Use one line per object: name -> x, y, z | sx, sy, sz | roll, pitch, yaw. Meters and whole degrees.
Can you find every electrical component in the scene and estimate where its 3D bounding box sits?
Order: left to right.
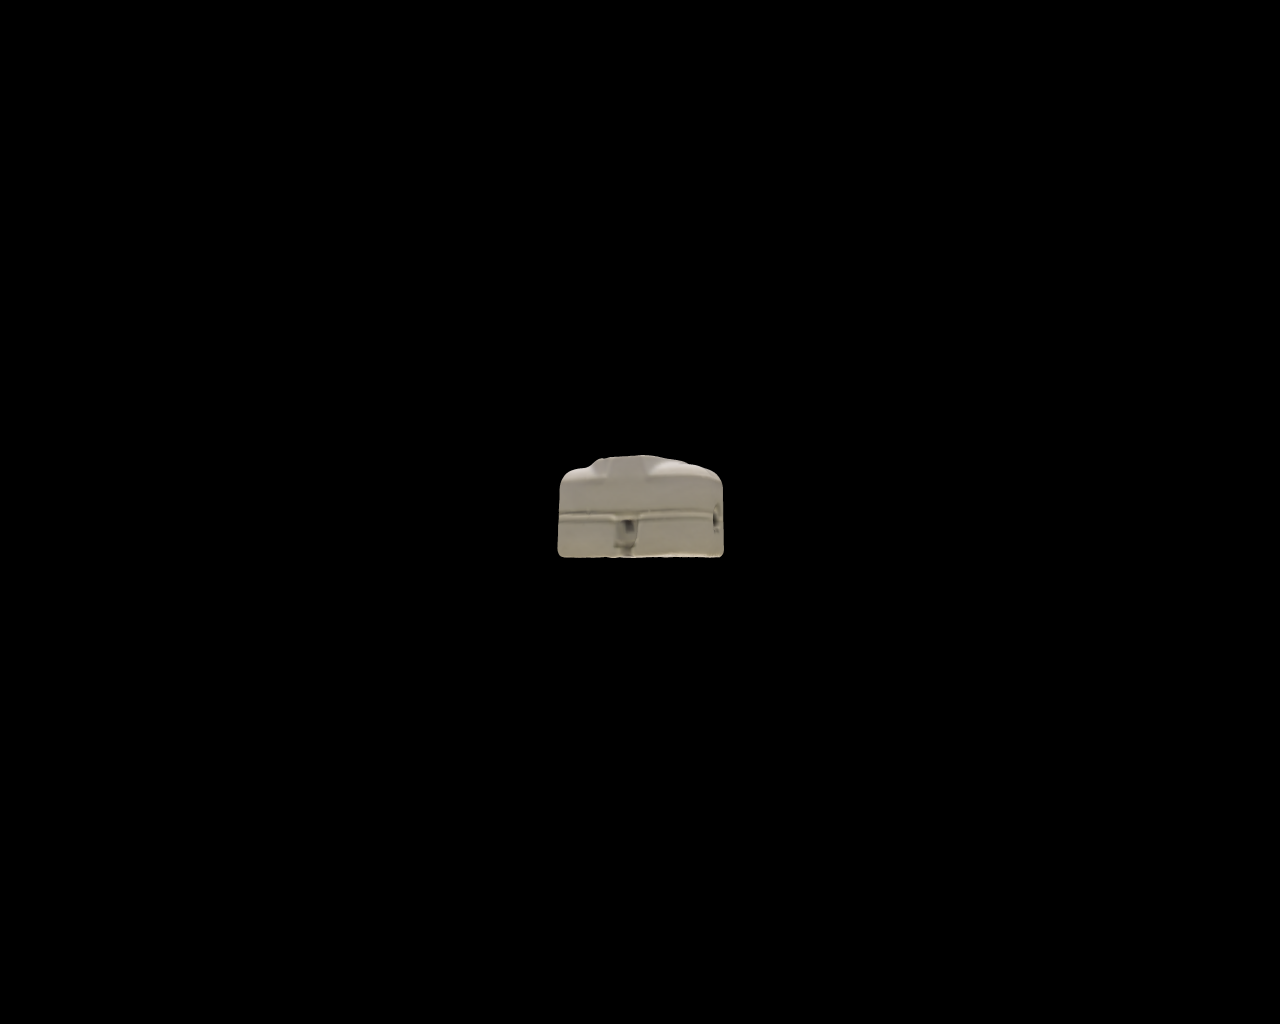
electrical component -> 0.001, -0.003, 0.650 | 0.095, 0.059, 0.054 | -1, -4, 20
